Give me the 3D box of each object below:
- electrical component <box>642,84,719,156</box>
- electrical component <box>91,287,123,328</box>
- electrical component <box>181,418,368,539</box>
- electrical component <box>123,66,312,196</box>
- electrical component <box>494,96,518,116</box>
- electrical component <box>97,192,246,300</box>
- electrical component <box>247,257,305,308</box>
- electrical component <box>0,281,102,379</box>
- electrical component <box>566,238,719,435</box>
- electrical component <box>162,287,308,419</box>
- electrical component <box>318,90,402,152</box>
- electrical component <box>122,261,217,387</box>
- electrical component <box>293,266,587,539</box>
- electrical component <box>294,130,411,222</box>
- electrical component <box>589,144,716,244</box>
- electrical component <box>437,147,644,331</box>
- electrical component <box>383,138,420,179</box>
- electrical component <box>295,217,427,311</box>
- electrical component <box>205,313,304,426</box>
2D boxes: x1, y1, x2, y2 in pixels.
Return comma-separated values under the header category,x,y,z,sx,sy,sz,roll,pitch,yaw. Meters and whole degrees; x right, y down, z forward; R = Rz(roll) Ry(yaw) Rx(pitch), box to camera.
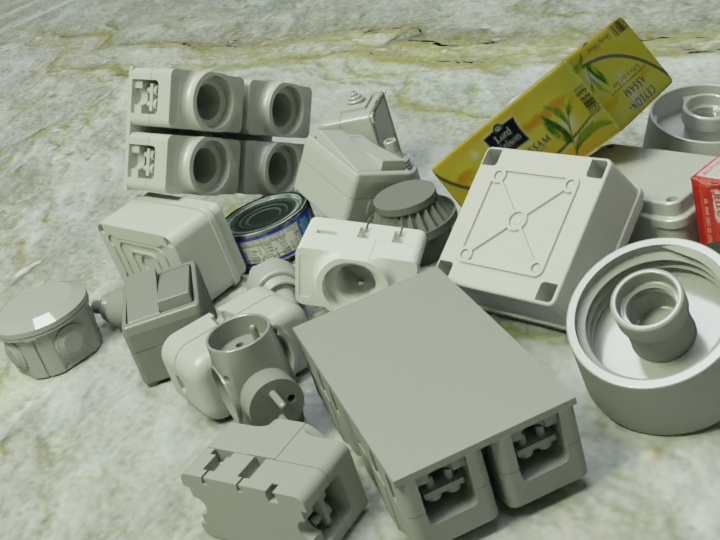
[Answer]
category,x,y,z,sx,sy,sz,roll,pitch,yaw
electrical component,0.277,-0.105,0.866,0.099,0.064,0.099,-5,39,4
electrical component,-0.200,0.031,0.897,0.061,0.035,0.035,0,32,35
electrical component,-0.047,0.124,0.619,0.089,0.050,0.055,3,34,35
electrical component,-0.121,-0.122,0.978,0.060,0.105,0.186,9,8,35
electrical component,0.158,-0.139,0.993,0.077,0.044,0.079,-21,27,-7
electrical component,-0.160,-0.019,0.920,0.113,0.078,0.057,11,41,43
electrical component,-0.062,0.019,0.830,0.043,0.043,0.062,-22,29,-9
electrical component,-0.255,0.047,0.881,0.080,0.051,0.080,-14,27,7
electrical component,0.170,0.032,0.609,0.108,0.060,0.108,-16,50,21
electrical component,-0.082,0.059,0.756,0.095,0.053,0.059,-31,30,-24
electrical component,-0.002,-0.120,0.994,0.061,0.096,0.061,-8,29,20
electrical component,-0.148,0.034,0.833,0.062,0.061,0.096,-19,27,-2
electrical component,0.042,0.077,0.643,0.105,0.060,0.186,-23,28,-10
electrical component,-0.010,-0.083,0.925,0.062,0.061,0.096,-5,34,-37
electrical component,0.206,-0.046,0.780,0.078,0.057,0.113,-35,32,-30
electrical component,0.121,-0.022,0.734,0.109,0.056,0.108,13,75,46
electrical component,0.034,-0.087,0.949,0.035,0.061,0.035,-14,28,7
electrical component,0.000,0.000,0.798,0.089,0.050,0.055,8,32,8
electrical component,-0.060,0.078,0.683,0.044,0.077,0.079,-26,29,-16
